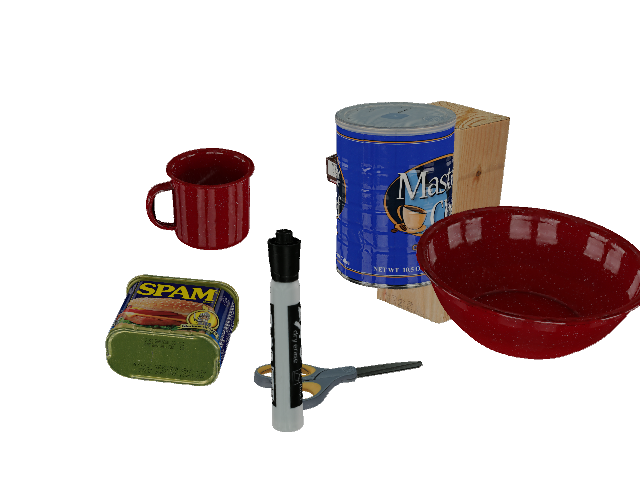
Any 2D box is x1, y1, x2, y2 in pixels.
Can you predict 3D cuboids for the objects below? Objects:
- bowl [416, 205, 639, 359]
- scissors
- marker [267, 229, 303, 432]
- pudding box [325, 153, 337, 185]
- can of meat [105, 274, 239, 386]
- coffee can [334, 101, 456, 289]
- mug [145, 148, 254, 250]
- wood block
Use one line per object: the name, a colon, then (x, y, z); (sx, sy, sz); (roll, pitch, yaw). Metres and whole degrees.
bowl: (0.146, 0.035, 0.747); (0.162, 0.055, 0.162); (2, 29, -1)
scissors: (0.026, 0.161, 1.205); (0.201, 0.016, 0.096); (1, 24, -8)
marker: (-0.020, 0.052, 0.616); (0.020, 0.121, 0.020); (0, 17, 0)
pudding box: (0.077, -0.098, 1.432); (0.113, 0.039, 0.090); (-27, 39, -33)
can of meat: (-0.127, 0.077, 0.916); (0.102, 0.057, 0.084); (5, 29, 4)
coffee can: (0.064, -0.041, 0.925); (0.103, 0.140, 0.103); (-1, 19, 0)
mug: (-0.128, -0.041, 1.137); (0.117, 0.081, 0.093); (-11, 33, -20)
wood block: (0.127, -0.031, 1.115); (0.090, 0.206, 0.090); (21, 26, 39)
